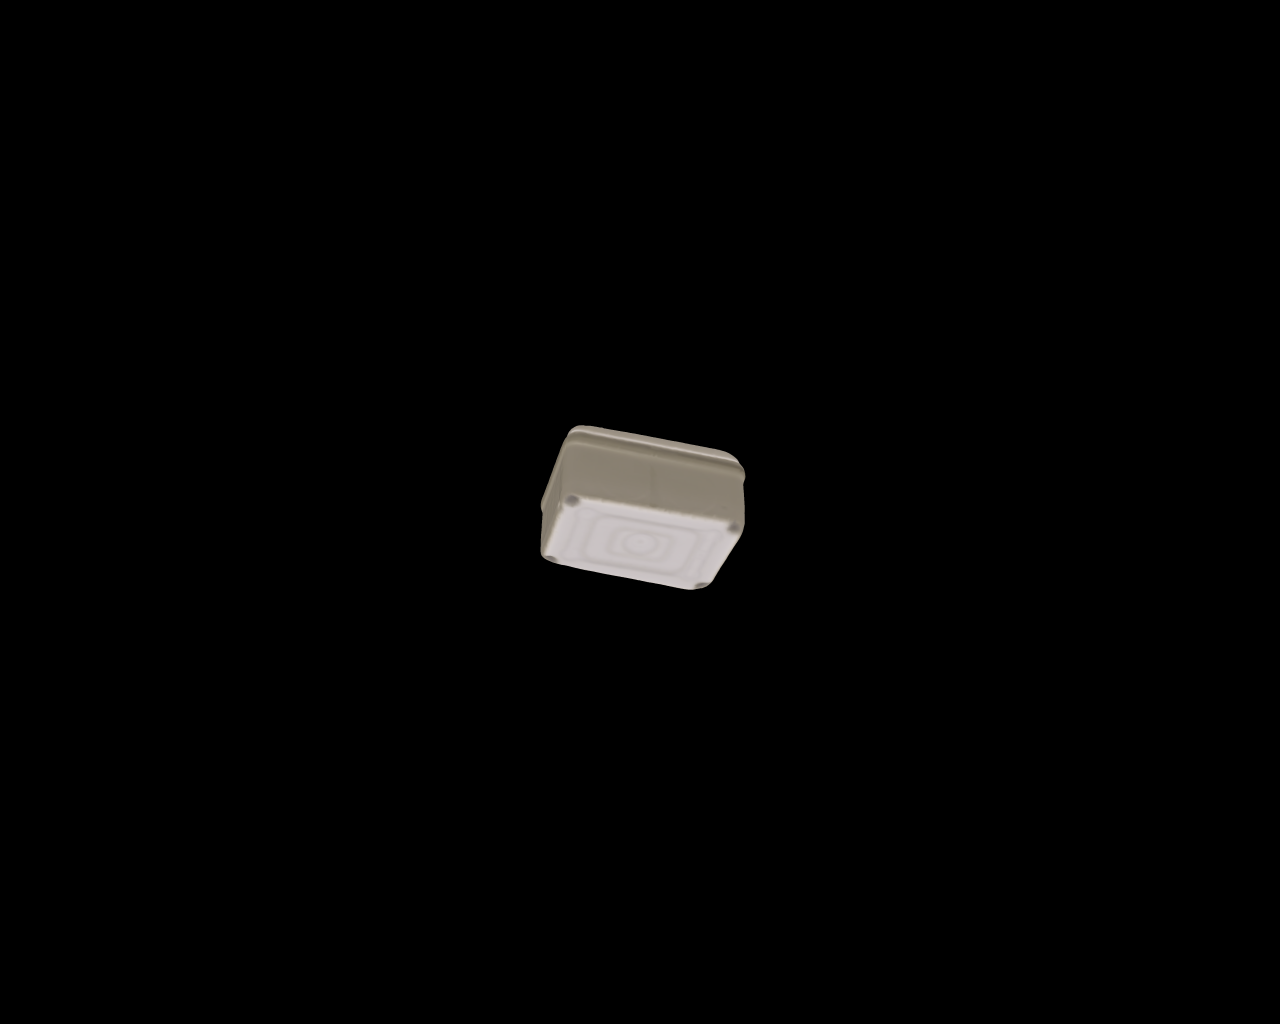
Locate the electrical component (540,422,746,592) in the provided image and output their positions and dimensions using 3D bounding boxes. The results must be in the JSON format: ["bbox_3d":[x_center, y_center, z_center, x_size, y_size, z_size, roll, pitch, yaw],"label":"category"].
[{"bbox_3d":[0.001,-0.003,0.650,0.113,0.057,0.078,11,-39,-13],"label":"electrical component"}]
